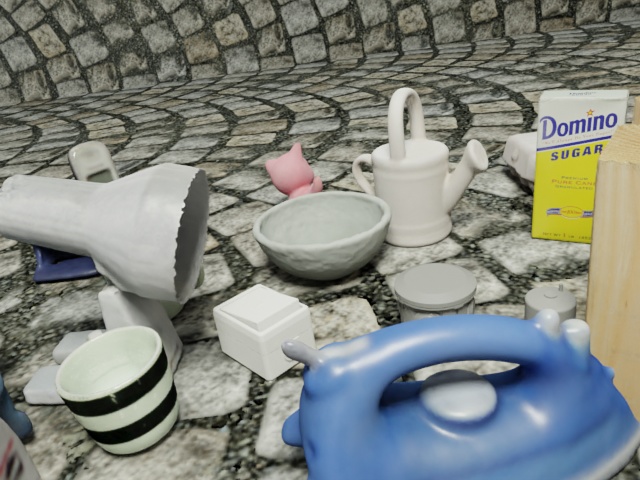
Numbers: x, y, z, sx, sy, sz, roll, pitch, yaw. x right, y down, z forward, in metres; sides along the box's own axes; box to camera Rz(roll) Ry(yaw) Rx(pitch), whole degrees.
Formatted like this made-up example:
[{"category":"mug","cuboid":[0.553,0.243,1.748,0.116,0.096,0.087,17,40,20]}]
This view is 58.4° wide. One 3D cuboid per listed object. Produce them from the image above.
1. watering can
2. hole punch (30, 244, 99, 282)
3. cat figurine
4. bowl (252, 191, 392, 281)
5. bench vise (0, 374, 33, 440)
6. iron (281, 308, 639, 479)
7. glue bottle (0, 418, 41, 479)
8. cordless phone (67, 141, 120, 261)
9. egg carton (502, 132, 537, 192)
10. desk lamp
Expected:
[{"category":"watering can","cuboid":[0.124,-0.098,0.737,0.172,0.194,0.101,-4,26,9]},{"category":"hole punch","cuboid":[-0.351,-0.002,0.798,0.108,0.091,0.101,-7,25,2]},{"category":"cat figurine","cuboid":[-0.029,-0.080,0.834,0.067,0.118,0.127,-20,28,-23]},{"category":"bowl","cuboid":[0.006,0.003,0.700,0.167,0.075,0.167,-6,25,3]},{"category":"bench vise","cuboid":[-0.324,0.070,0.483,0.206,0.220,0.122,4,28,24]},{"category":"iron","cuboid":[0.098,0.103,0.380,0.258,0.142,0.118,-10,25,-5]},{"category":"glue bottle","cuboid":[-0.223,0.137,0.368,0.037,0.173,0.078,-14,26,-13]},{"category":"cordless phone","cuboid":[-0.243,-0.048,0.750,0.093,0.185,0.148,11,31,35]},{"category":"egg carton","cuboid":[0.341,-0.119,0.863,0.107,0.069,0.150,-8,25,0]},{"category":"desk lamp","cuboid":[-0.188,0.037,0.521,0.203,0.214,0.118,-5,25,6]}]
